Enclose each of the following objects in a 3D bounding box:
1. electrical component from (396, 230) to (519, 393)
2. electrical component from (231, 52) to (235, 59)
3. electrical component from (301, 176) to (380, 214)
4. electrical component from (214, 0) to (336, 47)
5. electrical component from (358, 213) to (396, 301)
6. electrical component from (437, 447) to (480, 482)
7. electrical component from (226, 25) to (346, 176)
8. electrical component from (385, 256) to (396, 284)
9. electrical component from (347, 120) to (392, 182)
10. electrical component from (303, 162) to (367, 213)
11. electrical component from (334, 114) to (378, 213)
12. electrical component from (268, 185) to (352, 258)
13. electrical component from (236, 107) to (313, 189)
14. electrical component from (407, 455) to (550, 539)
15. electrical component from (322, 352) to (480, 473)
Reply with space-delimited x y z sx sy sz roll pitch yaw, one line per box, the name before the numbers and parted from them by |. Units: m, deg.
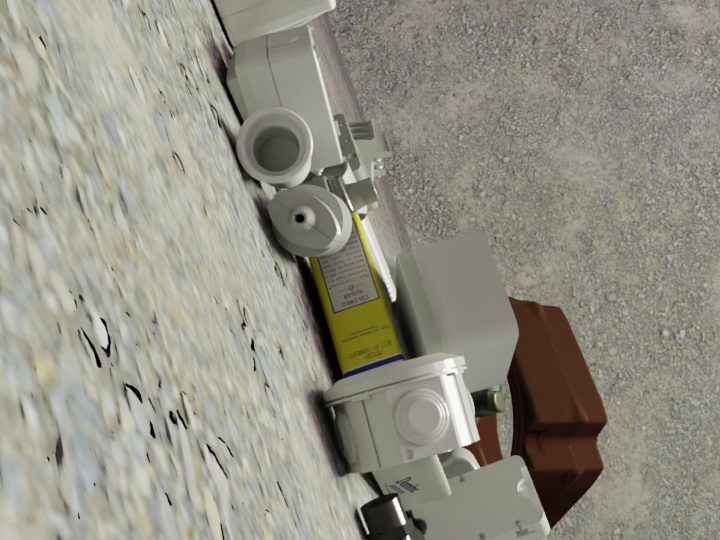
electrical component | 0.060 0.033 0.705 0.113 0.057 0.078 86 -12 -66
electrical component | -0.056 -0.123 0.767 0.043 0.043 0.081 -104 171 -57
electrical component | -0.018 -0.046 0.747 0.048 0.062 0.048 -21 90 -85
electrical component | -0.056 -0.204 0.793 0.061 0.096 0.061 -92 161 -75
electrical component | 0.000 0.000 0.861 0.043 0.043 0.081 -95 163 -73
electrical component | 0.083 0.190 0.842 0.095 0.054 0.059 60 4 3
electrical component | -0.048 -0.104 0.710 0.061 0.061 0.096 -101 177 -63
electrical component | 0.030 0.021 1.106 0.079 0.043 0.077 60 10 -61
electrical component | -0.007 -0.127 1.199 0.121 0.079 0.063 -95 -175 -73
electrical component | -0.017 -0.053 0.894 0.043 0.043 0.081 -106 173 -46
electrical component | -0.021 -0.086 0.957 0.089 0.050 0.055 -107 174 -48
electrical component | -0.030 -0.029 0.651 0.081 0.043 0.043 0 69 -84
electrical component | -0.048 -0.070 0.646 0.065 0.044 0.044 73 -4 -87
electrical component | 0.084 0.176 0.767 0.055 0.089 0.050 60 10 -60
electrical component | 0.023 0.077 0.584 0.080 0.080 0.051 38 37 -81
